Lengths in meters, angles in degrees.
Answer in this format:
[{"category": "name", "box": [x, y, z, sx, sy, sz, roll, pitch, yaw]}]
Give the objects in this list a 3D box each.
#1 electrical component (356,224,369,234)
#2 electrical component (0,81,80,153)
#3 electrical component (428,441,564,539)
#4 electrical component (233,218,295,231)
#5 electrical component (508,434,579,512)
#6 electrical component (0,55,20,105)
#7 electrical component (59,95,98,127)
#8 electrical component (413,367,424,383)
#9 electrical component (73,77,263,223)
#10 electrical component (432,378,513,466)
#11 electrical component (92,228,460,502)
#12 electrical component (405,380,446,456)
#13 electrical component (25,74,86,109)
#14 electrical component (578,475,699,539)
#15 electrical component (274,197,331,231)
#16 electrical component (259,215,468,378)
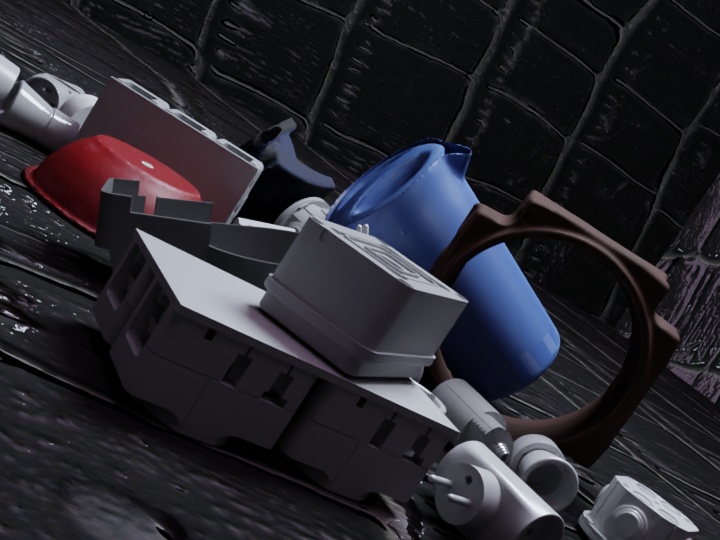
[{"category": "electrical component", "box": [0.000, 0.000, 0.865, 0.052, 0.073, 0.138, 4, 5, 16]}, {"category": "electrical component", "box": [-0.281, -0.130, 0.944, 0.065, 0.044, 0.044, 34, 6, -29]}, {"category": "electrical component", "box": [0.072, 0.139, 0.648, 0.079, 0.044, 0.077, 26, 10, -42]}, {"category": "electrical component", "box": [-0.074, 0.001, 0.862, 0.079, 0.063, 0.121, 34, 8, 15]}, {"category": "electrical component", "box": [0.136, 0.153, 0.815, 0.045, 0.045, 0.055, 31, 7, -11]}, {"category": "electrical component", "box": [-0.329, -0.166, 0.931, 0.047, 0.055, 0.055, 33, 7, -26]}, {"category": "electrical component", "box": [-0.219, -0.113, 1.031, 0.138, 0.052, 0.074, 27, 10, -38]}, {"category": "electrical component", "box": [0.017, 0.072, 0.847, 0.055, 0.045, 0.045, 27, 9, -37]}, {"category": "electrical component", "box": [-0.173, -0.094, 0.961, 0.150, 0.089, 0.061, 32, 8, -4]}, {"category": "electrical component", "box": [0.089, 0.122, 0.824, 0.043, 0.043, 0.081, 27, 10, -37]}, {"category": "electrical component", "box": [-0.050, 0.059, 0.602, 0.186, 0.060, 0.105, 28, 9, -31]}, {"category": "electrical component", "box": [0.023, 0.097, 0.703, 0.055, 0.047, 0.055, 32, 8, -5]}, {"category": "electrical component", "box": [-0.288, -0.156, 1.061, 0.079, 0.043, 0.077, 33, 7, 3]}, {"category": "electrical component", "box": [0.211, 0.197, 0.816, 0.080, 0.051, 0.080, 32, 8, -5]}, {"category": "electrical component", "box": [-0.051, -0.029, 1.082, 0.051, 0.080, 0.080, 43, 12, 30]}, {"category": "electrical component", "box": [0.004, 0.019, 0.617, 0.078, 0.057, 0.113, 36, 8, 22]}]
